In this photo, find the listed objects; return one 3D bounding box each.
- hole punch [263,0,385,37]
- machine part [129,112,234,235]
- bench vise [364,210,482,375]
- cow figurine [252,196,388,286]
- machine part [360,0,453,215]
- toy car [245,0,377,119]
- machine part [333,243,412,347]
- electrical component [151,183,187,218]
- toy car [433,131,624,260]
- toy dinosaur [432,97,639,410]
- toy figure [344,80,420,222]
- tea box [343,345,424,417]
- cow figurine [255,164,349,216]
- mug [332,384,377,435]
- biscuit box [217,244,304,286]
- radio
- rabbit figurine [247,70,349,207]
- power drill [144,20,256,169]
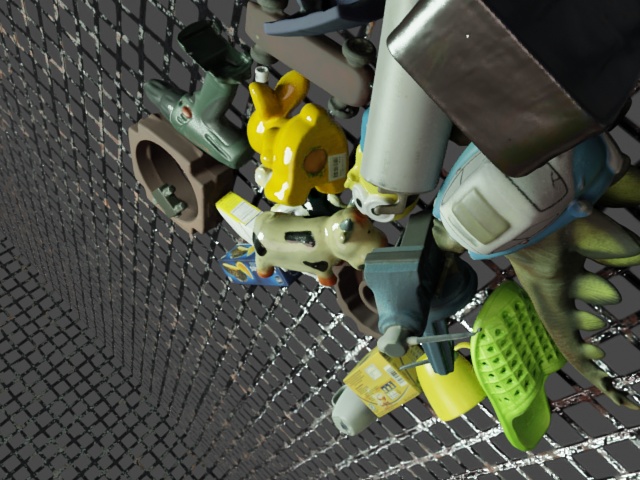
[{"bbox_3d":[0.014,-0.243,0.538,0.142,0.115,0.092,5,92,43],"label":"hole punch"},{"bbox_3d":[-0.253,-0.125,0.994,0.202,0.087,0.200,36,144,17],"label":"machine part"},{"bbox_3d":[0.132,0.087,0.656,0.129,0.224,0.240,-11,125,17],"label":"bench vise"},{"bbox_3d":[-0.002,-0.002,0.739,0.195,0.085,0.127,7,134,19],"label":"cow figurine"},{"bbox_3d":[0.085,-0.130,0.473,0.079,0.079,0.243,25,124,32],"label":"machine part"},{"bbox_3d":[-0.012,-0.228,0.649,0.202,0.053,0.089,39,144,21],"label":"toy car"},{"bbox_3d":[0.094,0.080,0.824,0.180,0.056,0.179,30,141,28],"label":"machine part"},{"bbox_3d":[-0.276,-0.069,0.978,0.094,0.021,0.063,-15,111,53],"label":"electrical component"},{"bbox_3d":[0.152,-0.041,0.446,0.109,0.103,0.161,51,132,8],"label":"toy car"},{"bbox_3d":[0.217,-0.027,0.536,0.199,0.105,0.470,3,124,47],"label":"toy dinosaur"},{"bbox_3d":[0.088,-0.101,0.636,0.082,0.089,0.180,-124,31,-49],"label":"toy figure"},{"bbox_3d":[0.119,0.233,0.929,0.098,0.068,0.169,46,147,8],"label":"tea box"},{"bbox_3d":[-0.025,-0.065,0.807,0.167,0.068,0.098,45,140,0],"label":"cow figurine"},{"bbox_3d":[0.065,0.316,1.036,0.110,0.107,0.080,8,126,42],"label":"mug"},{"bbox_3d":[-0.112,0.046,1.019,0.203,0.059,0.062,-3,120,50],"label":"biscuit box"},{"bbox_3d":[0.160,-0.153,0.374,0.131,0.229,0.073,47,147,-5],"label":"radio"},{"bbox_3d":[-0.052,-0.141,0.732,0.173,0.122,0.162,37,146,50],"label":"rabbit figurine"},{"bbox_3d":[-0.187,-0.228,0.827,0.232,0.086,0.207,43,142,7],"label":"power drill"}]
